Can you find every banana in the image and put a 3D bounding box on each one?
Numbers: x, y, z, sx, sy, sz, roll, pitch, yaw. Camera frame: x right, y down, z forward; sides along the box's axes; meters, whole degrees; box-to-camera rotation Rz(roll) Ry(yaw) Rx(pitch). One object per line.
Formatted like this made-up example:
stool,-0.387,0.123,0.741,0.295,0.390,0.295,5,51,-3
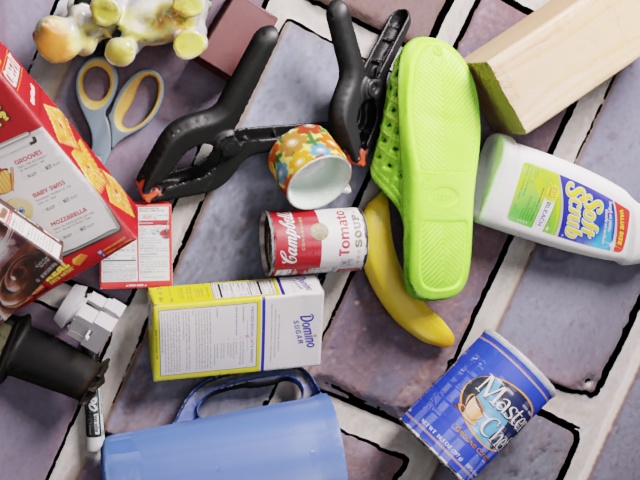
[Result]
banana,0.086,0.036,1.147,0.069,0.037,0.198,-22,101,-9

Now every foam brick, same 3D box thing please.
foam brick,-0.086,-0.203,1.071,0.051,0.053,0.078,32,88,-15

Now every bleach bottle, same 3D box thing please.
bleach bottle,0.290,-0.036,1.173,0.250,0.068,0.102,14,101,-16

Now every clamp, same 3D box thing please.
clamp,0.037,-0.164,1.092,0.120,0.039,0.171,7,95,-43
clamp,-0.095,-0.112,1.060,0.210,0.036,0.164,-29,137,-3

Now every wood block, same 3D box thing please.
wood block,0.263,-0.205,1.134,0.206,0.091,0.090,-34,104,-8

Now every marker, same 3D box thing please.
marker,-0.233,0.157,1.096,0.020,0.020,0.121,-3,97,-13

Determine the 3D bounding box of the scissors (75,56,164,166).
scissors,-0.235,-0.098,1.068,0.096,0.016,0.202,38,87,-13

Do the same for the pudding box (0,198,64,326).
pudding box,-0.300,0.022,0.961,0.090,0.039,0.114,38,109,-27

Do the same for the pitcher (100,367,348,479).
pitcher,-0.098,0.227,1.090,0.242,0.149,0.145,-6,113,-9

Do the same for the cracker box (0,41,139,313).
cracker box,-0.295,-0.051,0.985,0.164,0.072,0.213,-30,121,9

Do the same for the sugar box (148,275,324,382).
sugar box,-0.086,0.090,1.099,0.176,0.048,0.093,-5,119,-15

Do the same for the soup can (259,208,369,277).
soup can,-0.007,0.001,1.106,0.102,0.068,0.068,-3,97,-14

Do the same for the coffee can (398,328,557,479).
coffee can,0.169,0.180,1.150,0.140,0.103,0.102,-45,104,-4

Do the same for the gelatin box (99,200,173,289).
gelatin box,-0.188,0.004,1.084,0.073,0.030,0.089,-1,97,-12
